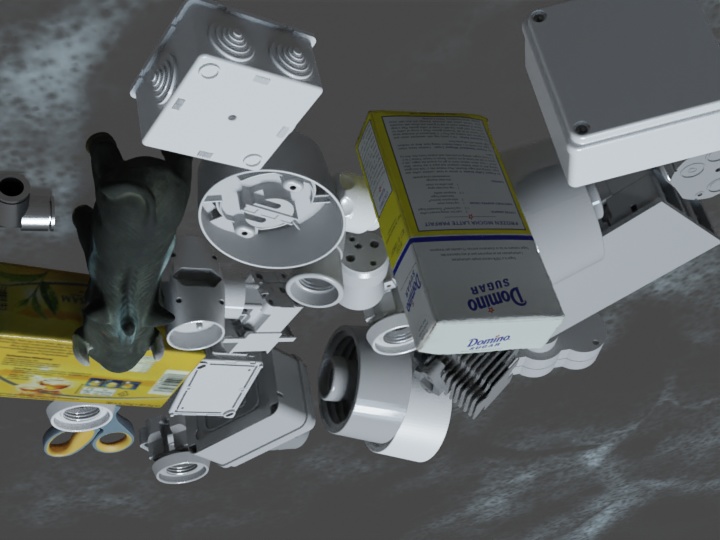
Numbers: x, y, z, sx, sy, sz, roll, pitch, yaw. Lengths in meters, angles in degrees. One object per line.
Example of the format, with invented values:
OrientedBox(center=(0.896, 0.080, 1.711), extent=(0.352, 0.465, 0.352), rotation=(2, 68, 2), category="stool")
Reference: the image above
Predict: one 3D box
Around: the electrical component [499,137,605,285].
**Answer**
OrientedBox(center=(0.144, -0.047, 0.794), extent=(0.060, 0.108, 0.108), rotation=(-22, 149, 2), category="electrical component")

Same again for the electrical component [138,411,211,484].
OrientedBox(center=(-0.180, 0.177, 1.074), extent=(0.078, 0.057, 0.058), rotation=(-21, 148, 12), category="electrical component")

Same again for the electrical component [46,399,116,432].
OrientedBox(center=(-0.243, 0.103, 0.931), extent=(0.058, 0.057, 0.078), rotation=(5, 145, -27), category="electrical component")

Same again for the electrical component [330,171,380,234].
OrientedBox(center=(0.001, -0.048, 0.794), extent=(0.062, 0.043, 0.043), rotation=(10, 142, -36), category="electrical component")

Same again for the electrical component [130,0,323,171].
OrientedBox(center=(-0.081, -0.110, 0.656), extent=(0.100, 0.048, 0.100), rotation=(10, 141, -34), category="electrical component")

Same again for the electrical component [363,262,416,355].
OrientedBox(center=(0.030, 0.036, 0.928), extent=(0.058, 0.057, 0.078), rotation=(-19, 149, 9), category="electrical component")

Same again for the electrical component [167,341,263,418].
OrientedBox(center=(-0.128, 0.077, 0.935), extent=(0.062, 0.061, 0.096), rotation=(6, 136, -28), category="electrical component")

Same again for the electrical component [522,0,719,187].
OrientedBox(center=(0.169, -0.120, 0.679), extent=(0.109, 0.108, 0.056), rotation=(-14, 152, 2), category="electrical component")

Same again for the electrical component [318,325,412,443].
OrientedBox(center=(-0.003, 0.101, 0.975), extent=(0.060, 0.108, 0.108), rotation=(9, 143, -22), category="electrical component")

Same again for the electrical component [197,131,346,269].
OrientedBox(center=(-0.064, -0.049, 0.746), extent=(0.099, 0.064, 0.099), rotation=(-10, 149, -6), category="electrical component")

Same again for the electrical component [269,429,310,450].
OrientedBox(center=(-0.105, 0.163, 1.093), extent=(0.077, 0.043, 0.079), rotation=(17, 137, -41), category="electrical component")

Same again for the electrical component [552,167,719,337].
OrientedBox(center=(0.187, -0.017, 0.899), extent=(0.186, 0.060, 0.105), rotation=(-34, 144, 30), category="electrical component")

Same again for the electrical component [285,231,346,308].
OrientedBox(center=(-0.031, -0.010, 0.821), extent=(0.044, 0.065, 0.044), rotation=(5, 144, 3), category="electrical component")

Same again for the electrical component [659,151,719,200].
OrientedBox(center=(0.261, -0.095, 0.811), extent=(0.080, 0.051, 0.080), rotation=(-10, 149, -6), category="electrical component")

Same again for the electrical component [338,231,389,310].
OrientedBox(center=(0.000, 0.000, 0.869), extent=(0.045, 0.045, 0.055), rotation=(-8, 148, -10), category="electrical component")

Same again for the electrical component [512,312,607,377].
OrientedBox(center=(0.170, 0.064, 1.032), extent=(0.138, 0.052, 0.073), rotation=(-9, 149, -8), category="electrical component")

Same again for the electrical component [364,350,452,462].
OrientedBox(center=(0.036, 0.128, 1.035), extent=(0.060, 0.108, 0.108), rotation=(10, 142, -24), category="electrical component")

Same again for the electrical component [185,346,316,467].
OrientedBox(center=(-0.103, 0.128, 1.005), extent=(0.113, 0.078, 0.057), rotation=(-29, 143, 24), category="electrical component")

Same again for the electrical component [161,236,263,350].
OrientedBox(center=(-0.113, 0.018, 0.823), extent=(0.079, 0.077, 0.043), rotation=(4, 145, -26), category="electrical component")

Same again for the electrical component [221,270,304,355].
OrientedBox(center=(-0.084, 0.033, 0.882), extent=(0.081, 0.042, 0.063), rotation=(2, 137, -50), category="electrical component")
